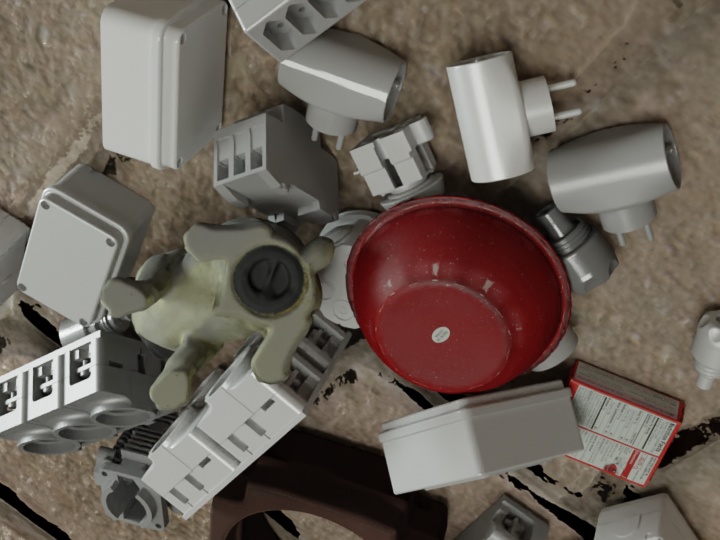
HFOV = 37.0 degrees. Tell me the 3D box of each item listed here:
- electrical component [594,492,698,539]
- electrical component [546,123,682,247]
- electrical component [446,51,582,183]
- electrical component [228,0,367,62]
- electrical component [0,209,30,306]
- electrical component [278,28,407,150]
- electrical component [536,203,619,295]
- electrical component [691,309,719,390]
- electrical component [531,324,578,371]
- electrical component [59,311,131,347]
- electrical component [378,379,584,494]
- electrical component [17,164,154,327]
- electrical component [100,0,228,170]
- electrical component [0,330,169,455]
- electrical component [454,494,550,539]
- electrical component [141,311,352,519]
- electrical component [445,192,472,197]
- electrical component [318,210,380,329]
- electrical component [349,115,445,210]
[{"bbox_3d":[0.237,0.232,0.859,0.062,0.061,0.096,-24,110,33],"label":"electrical component"},{"bbox_3d":[0.172,-0.051,0.707,0.077,0.043,0.079,-11,117,28],"label":"electrical component"},{"bbox_3d":[0.103,-0.103,0.697,0.079,0.043,0.077,-13,104,7],"label":"electrical component"},{"bbox_3d":[-0.043,-0.192,0.690,0.083,0.047,0.075,-33,63,14],"label":"electrical component"},{"bbox_3d":[-0.324,-0.011,0.922,0.061,0.061,0.096,31,128,0],"label":"electrical component"},{"bbox_3d":[-0.015,-0.119,0.736,0.077,0.044,0.079,21,127,8],"label":"electrical component"},{"bbox_3d":[0.145,-0.017,0.741,0.043,0.043,0.062,-29,106,34],"label":"electrical component"},{"bbox_3d":[0.250,0.059,0.755,0.035,0.035,0.061,15,129,12],"label":"electrical component"},{"bbox_3d":[0.119,0.029,0.782,0.043,0.043,0.081,-25,110,33],"label":"electrical component"},{"bbox_3d":[-0.227,0.049,0.936,0.078,0.040,0.040,-22,112,31],"label":"electrical component"},{"bbox_3d":[0.089,0.125,0.800,0.109,0.109,0.056,-28,72,52],"label":"electrical component"},{"bbox_3d":[-0.226,-0.018,0.880,0.078,0.057,0.113,30,128,1],"label":"electrical component"},{"bbox_3d":[-0.136,-0.136,0.752,0.057,0.078,0.113,18,127,13],"label":"electrical component"},{"bbox_3d":[-0.242,0.113,0.945,0.150,0.061,0.089,-23,151,32],"label":"electrical component"},{"bbox_3d":[0.118,0.245,0.922,0.056,0.050,0.089,35,128,-3],"label":"electrical component"},{"bbox_3d":[-0.099,0.112,0.886,0.060,0.105,0.186,41,127,-7],"label":"electrical component"},{"bbox_3d":[0.065,-0.021,0.770,0.048,0.048,0.062,30,135,0],"label":"electrical component"},{"bbox_3d":[0.000,0.000,0.805,0.080,0.051,0.080,10,125,15],"label":"electrical component"},{"bbox_3d":[0.029,-0.071,0.751,0.066,0.048,0.055,-18,106,31],"label":"electrical component"}]
